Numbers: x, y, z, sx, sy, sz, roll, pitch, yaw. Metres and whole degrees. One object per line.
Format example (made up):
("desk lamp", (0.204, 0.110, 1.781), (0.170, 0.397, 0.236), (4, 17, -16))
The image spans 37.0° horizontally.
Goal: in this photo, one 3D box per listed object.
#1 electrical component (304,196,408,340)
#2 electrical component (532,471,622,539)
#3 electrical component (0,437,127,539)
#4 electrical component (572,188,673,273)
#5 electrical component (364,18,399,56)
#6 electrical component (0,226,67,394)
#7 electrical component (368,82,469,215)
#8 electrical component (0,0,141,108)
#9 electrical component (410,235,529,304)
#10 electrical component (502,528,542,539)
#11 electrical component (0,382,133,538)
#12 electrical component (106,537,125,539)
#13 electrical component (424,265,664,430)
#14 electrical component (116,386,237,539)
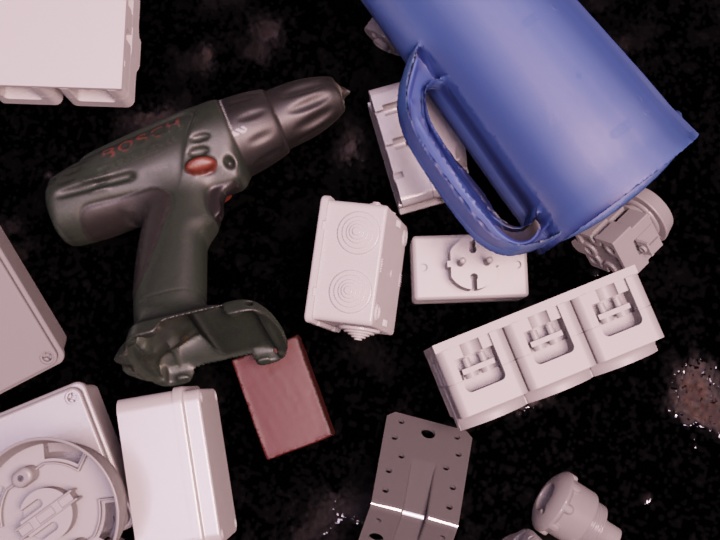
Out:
("electrical component", (0.000, 0.000, 0.768), (0.048, 0.100, 0.099), (6, 83, 13))
("electrical component", (0.159, 0.179, 0.776), (0.062, 0.048, 0.048), (32, 84, -6))
("electrical component", (-0.201, 0.158, 0.705), (0.099, 0.064, 0.099), (0, 84, -1))
("electrical component", (0.197, -0.029, 0.795), (0.055, 0.066, 0.048), (-42, 121, -13))
("electrical component", (0.034, -0.197, 0.819), (0.044, 0.044, 0.065), (35, 89, 3))
("electrical component", (-0.283, 0.038, 0.765), (0.109, 0.056, 0.108), (-27, 106, -3))
("electrical component", (0.045, -0.094, 0.802), (0.056, 0.050, 0.089), (-16, 84, -2))
("electrical component", (-0.221, -0.220, 0.808), (0.105, 0.060, 0.186), (2, 84, 0))
("electrical component", (0.080, -0.003, 0.779), (0.083, 0.075, 0.047), (-2, 84, -1))
("electrical component", (0.106, 0.223, 0.753), (0.079, 0.077, 0.043), (-44, 86, -5))
("electrical component", (-0.225, 0.149, 0.768), (0.109, 0.056, 0.108), (-22, 84, -3))
("electrical component", (-0.183, 0.224, 0.760), (0.078, 0.057, 0.058), (-30, 85, -4))
("electrical component", (0.128, 0.057, 0.766), (0.150, 0.089, 0.061), (-22, 84, -3))
("electrical component", (-0.128, 0.141, 0.760), (0.057, 0.078, 0.113), (-10, 84, 1))
